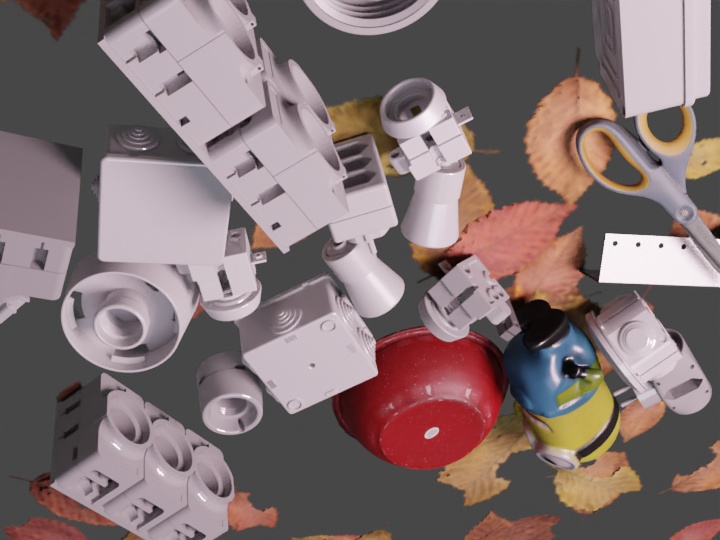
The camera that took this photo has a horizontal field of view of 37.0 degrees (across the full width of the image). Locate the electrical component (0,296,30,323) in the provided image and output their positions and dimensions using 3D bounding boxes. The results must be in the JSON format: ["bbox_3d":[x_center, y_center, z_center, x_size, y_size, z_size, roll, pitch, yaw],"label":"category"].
[{"bbox_3d":[-0.296,0.024,0.778,0.121,0.063,0.079,-37,127,19],"label":"electrical component"}]

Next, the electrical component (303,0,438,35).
[{"bbox_3d":[0.006,-0.195,0.652,0.108,0.060,0.108,-6,131,-7],"label":"electrical component"}]

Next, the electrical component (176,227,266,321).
[{"bbox_3d":[-0.102,0.004,0.812,0.066,0.048,0.055,-12,124,0],"label":"electrical component"}]

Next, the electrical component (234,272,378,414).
[{"bbox_3d":[-0.042,0.062,0.870,0.100,0.048,0.099,-25,130,9],"label":"electrical component"}]

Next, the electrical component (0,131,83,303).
[{"bbox_3d":[-0.281,-0.045,0.694,0.186,0.105,0.060,11,127,-19],"label":"electrical component"}]

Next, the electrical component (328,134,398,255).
[{"bbox_3d":[0.000,-0.045,0.775,0.047,0.065,0.076,-16,131,3],"label":"electrical component"}]

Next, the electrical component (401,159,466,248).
[{"bbox_3d":[0.056,-0.055,0.796,0.044,0.044,0.065,0,125,-12],"label":"electrical component"}]

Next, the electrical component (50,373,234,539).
[{"bbox_3d":[-0.179,0.164,0.902,0.062,0.089,0.150,-34,128,18],"label":"electrical component"}]

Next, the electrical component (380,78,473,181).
[{"bbox_3d":[0.044,-0.101,0.751,0.066,0.048,0.055,-26,137,11],"label":"electrical component"}]

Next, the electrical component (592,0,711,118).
[{"bbox_3d":[0.189,-0.166,0.702,0.057,0.078,0.113,-13,131,4],"label":"electrical component"}]

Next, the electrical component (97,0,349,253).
[{"bbox_3d":[-0.079,-0.115,0.675,0.060,0.105,0.186,-29,129,13],"label":"electrical component"}]

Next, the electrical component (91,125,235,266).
[{"bbox_3d":[-0.137,-0.053,0.753,0.100,0.048,0.099,2,129,-13],"label":"electrical component"}]

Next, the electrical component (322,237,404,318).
[{"bbox_3d":[0.000,0.000,0.832,0.044,0.044,0.065,-29,125,13],"label":"electrical component"}]

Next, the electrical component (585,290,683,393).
[{"bbox_3d":[0.229,0.059,0.901,0.051,0.080,0.080,-37,127,13],"label":"electrical component"}]

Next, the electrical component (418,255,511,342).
[{"bbox_3d":[0.080,0.025,0.859,0.055,0.048,0.066,-43,80,31],"label":"electrical component"}]

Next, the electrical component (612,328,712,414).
[{"bbox_3d":[0.266,0.099,0.966,0.079,0.043,0.077,-29,129,14],"label":"electrical component"}]

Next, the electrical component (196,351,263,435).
[{"bbox_3d":[-0.107,0.103,0.893,0.055,0.047,0.055,-6,131,-7],"label":"electrical component"}]

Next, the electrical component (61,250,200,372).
[{"bbox_3d":[-0.176,0.028,0.820,0.099,0.064,0.099,1,120,1],"label":"electrical component"}]
